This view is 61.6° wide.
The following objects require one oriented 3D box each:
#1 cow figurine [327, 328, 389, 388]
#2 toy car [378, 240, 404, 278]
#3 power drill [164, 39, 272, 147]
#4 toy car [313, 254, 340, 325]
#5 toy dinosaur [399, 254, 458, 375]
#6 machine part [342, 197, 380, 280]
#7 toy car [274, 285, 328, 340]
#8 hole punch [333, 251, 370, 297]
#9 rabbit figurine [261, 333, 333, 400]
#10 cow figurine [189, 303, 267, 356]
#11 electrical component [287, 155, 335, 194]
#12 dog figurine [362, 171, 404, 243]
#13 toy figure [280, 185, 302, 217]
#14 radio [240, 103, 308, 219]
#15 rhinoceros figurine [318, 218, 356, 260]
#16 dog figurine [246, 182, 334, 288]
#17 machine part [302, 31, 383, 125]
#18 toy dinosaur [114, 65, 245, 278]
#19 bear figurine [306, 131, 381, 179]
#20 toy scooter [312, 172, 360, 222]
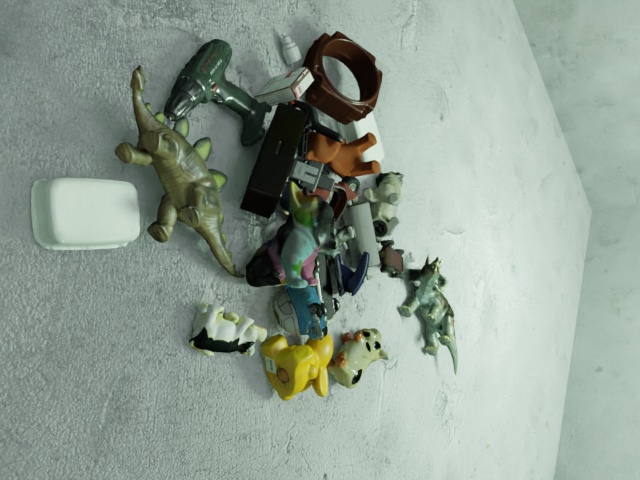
[{"bbox_3d":[0.103,0.295,1.369,0.195,0.086,0.127,-47,114,-44],"label":"cow figurine"},{"bbox_3d":[0.203,0.058,1.528,0.202,0.053,0.089,28,59,-68],"label":"toy car"},{"bbox_3d":[-0.205,-0.282,1.111,0.207,0.086,0.232,34,57,-33],"label":"power drill"},{"bbox_3d":[0.000,0.108,1.300,0.073,0.056,0.201,-13,95,-57],"label":"toy car"},{"bbox_3d":[0.361,0.222,1.668,0.192,0.131,0.404,-57,131,-37],"label":"toy dinosaur"},{"bbox_3d":[0.108,-0.012,1.427,0.079,0.079,0.243,-15,97,-50],"label":"machine part"},{"bbox_3d":[-0.049,0.156,1.192,0.162,0.103,0.109,-114,-171,-49],"label":"toy car"},{"bbox_3d":[0.083,0.082,1.340,0.142,0.092,0.115,62,23,-84],"label":"hole punch"},{"bbox_3d":[-0.026,0.272,1.193,0.173,0.122,0.162,-30,112,-48],"label":"rabbit figurine"},{"bbox_3d":[-0.178,0.192,1.066,0.167,0.068,0.098,32,67,-39],"label":"cow figurine"},{"bbox_3d":[-0.021,-0.144,1.234,0.119,0.048,0.074,23,86,-10],"label":"electrical component"},{"bbox_3d":[0.188,-0.097,1.533,0.190,0.121,0.172,-44,152,-63],"label":"dog figurine"},{"bbox_3d":[-0.055,-0.077,1.239,0.154,0.064,0.058,69,-1,-67],"label":"toy figure"},{"bbox_3d":[-0.100,-0.167,1.157,0.073,0.131,0.229,21,64,-9],"label":"radio"},{"bbox_3d":[-0.003,-0.004,1.244,0.190,0.073,0.112,-18,61,-32],"label":"rhinoceros figurine"},{"bbox_3d":[-0.066,-0.009,1.130,0.108,0.192,0.219,11,80,-66],"label":"dog figurine"},{"bbox_3d":[0.057,-0.416,1.381,0.201,0.087,0.201,27,64,-24],"label":"machine part"},{"bbox_3d":[-0.236,-0.087,0.983,0.199,0.105,0.470,-70,150,-56],"label":"toy dinosaur"},{"bbox_3d":[0.049,-0.228,1.358,0.195,0.132,0.120,22,58,-52],"label":"bear figurine"},{"bbox_3d":[0.014,-0.100,1.332,0.184,0.075,0.135,6,108,-36],"label":"toy scooter"}]
